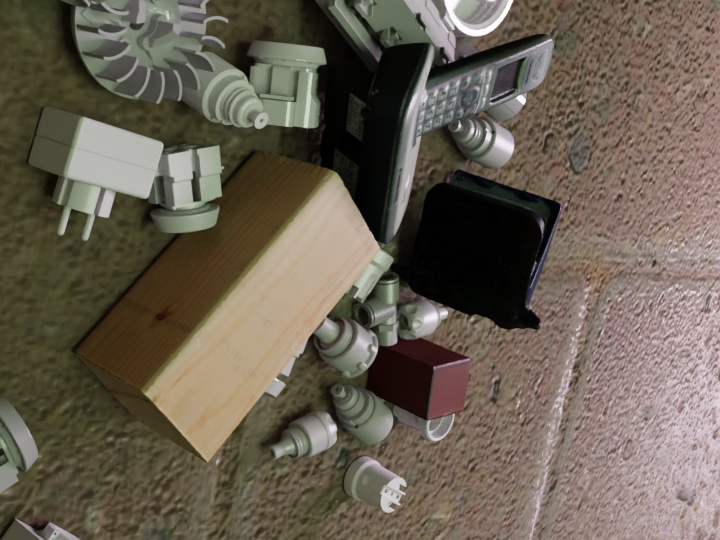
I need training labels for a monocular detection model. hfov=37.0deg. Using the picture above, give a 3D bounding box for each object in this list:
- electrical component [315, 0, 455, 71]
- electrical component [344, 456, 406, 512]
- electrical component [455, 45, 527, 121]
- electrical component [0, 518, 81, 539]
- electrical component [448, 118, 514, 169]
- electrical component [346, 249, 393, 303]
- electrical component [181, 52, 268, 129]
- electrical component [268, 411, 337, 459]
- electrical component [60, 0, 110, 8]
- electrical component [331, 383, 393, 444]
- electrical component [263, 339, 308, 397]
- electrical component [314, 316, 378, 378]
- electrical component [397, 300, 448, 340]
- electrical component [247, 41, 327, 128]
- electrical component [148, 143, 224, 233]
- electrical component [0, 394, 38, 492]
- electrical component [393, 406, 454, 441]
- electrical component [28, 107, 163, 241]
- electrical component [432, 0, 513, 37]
[{"bbox_3d":[0.024,-0.195,0.831,0.121,0.063,0.078,45,40,-46],"label":"electrical component"},{"bbox_3d":[0.014,0.199,0.994,0.040,0.046,0.040,-19,118,-41],"label":"electrical component"},{"bbox_3d":[0.110,-0.169,0.958,0.081,0.043,0.043,29,83,-48],"label":"electrical component"},{"bbox_3d":[-0.213,0.216,0.756,0.055,0.050,0.089,-56,137,-15],"label":"electrical component"},{"bbox_3d":[0.107,-0.119,0.976,0.078,0.040,0.040,19,91,-48],"label":"electrical component"},{"bbox_3d":[0.000,0.000,0.910,0.040,0.040,0.046,35,85,-47],"label":"electrical component"},{"bbox_3d":[-0.092,-0.120,0.740,0.040,0.078,0.040,-33,143,-29],"label":"electrical component"},{"bbox_3d":[-0.051,0.144,0.913,0.061,0.035,0.035,-21,119,-37],"label":"electrical component"},{"bbox_3d":[-0.181,-0.188,0.615,0.079,0.077,0.044,26,85,-48],"label":"electrical component"},{"bbox_3d":[-0.002,0.124,0.953,0.040,0.040,0.078,-56,137,-15],"label":"electrical component"},{"bbox_3d":[-0.076,0.068,0.849,0.066,0.048,0.055,34,72,-47],"label":"electrical component"},{"bbox_3d":[-0.018,0.059,0.909,0.062,0.048,0.048,42,74,-39],"label":"electrical component"},{"bbox_3d":[0.058,0.044,0.991,0.061,0.035,0.035,-9,111,-48],"label":"electrical component"},{"bbox_3d":[-0.055,-0.135,0.779,0.078,0.058,0.057,-70,167,-80],"label":"electrical component"},{"bbox_3d":[-0.124,-0.057,0.751,0.066,0.048,0.055,-18,110,-43],"label":"electrical component"},{"bbox_3d":[-0.243,0.114,0.680,0.057,0.058,0.078,-33,127,-31],"label":"electrical component"},{"bbox_3d":[0.060,0.136,1.018,0.040,0.046,0.040,-20,118,-41],"label":"electrical component"},{"bbox_3d":[-0.175,-0.057,0.694,0.066,0.047,0.076,14,94,-48],"label":"electrical component"},{"bbox_3d":[0.088,-0.245,0.892,0.108,0.060,0.108,-19,118,-41],"label":"electrical component"}]
